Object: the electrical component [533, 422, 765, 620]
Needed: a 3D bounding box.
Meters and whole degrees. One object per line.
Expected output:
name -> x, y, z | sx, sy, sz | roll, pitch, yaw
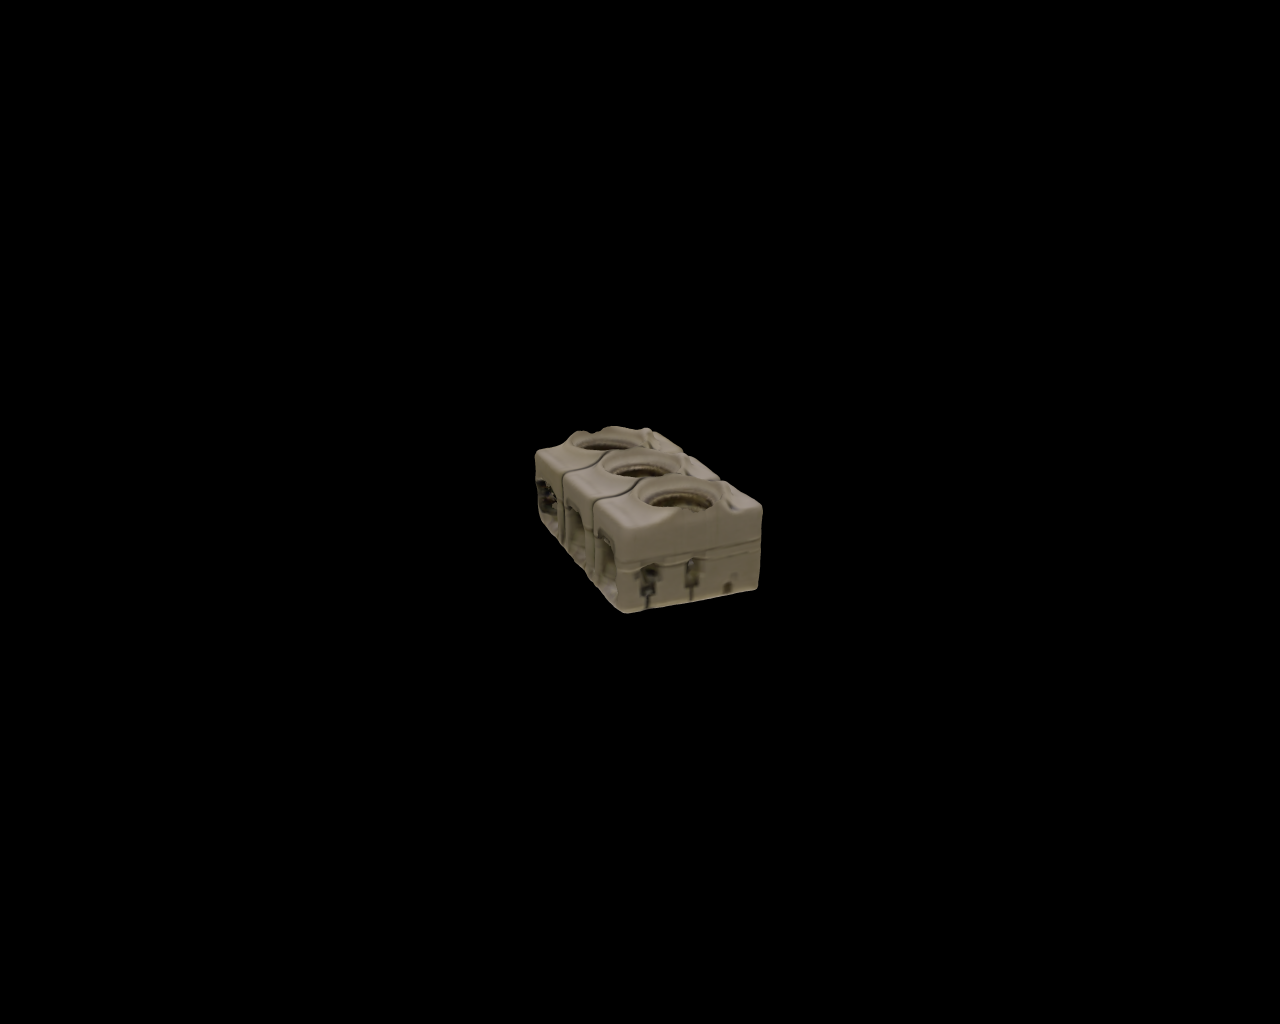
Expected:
electrical component -> 0.001, -0.003, 0.650 | 0.090, 0.061, 0.150 | -10, 24, -22
